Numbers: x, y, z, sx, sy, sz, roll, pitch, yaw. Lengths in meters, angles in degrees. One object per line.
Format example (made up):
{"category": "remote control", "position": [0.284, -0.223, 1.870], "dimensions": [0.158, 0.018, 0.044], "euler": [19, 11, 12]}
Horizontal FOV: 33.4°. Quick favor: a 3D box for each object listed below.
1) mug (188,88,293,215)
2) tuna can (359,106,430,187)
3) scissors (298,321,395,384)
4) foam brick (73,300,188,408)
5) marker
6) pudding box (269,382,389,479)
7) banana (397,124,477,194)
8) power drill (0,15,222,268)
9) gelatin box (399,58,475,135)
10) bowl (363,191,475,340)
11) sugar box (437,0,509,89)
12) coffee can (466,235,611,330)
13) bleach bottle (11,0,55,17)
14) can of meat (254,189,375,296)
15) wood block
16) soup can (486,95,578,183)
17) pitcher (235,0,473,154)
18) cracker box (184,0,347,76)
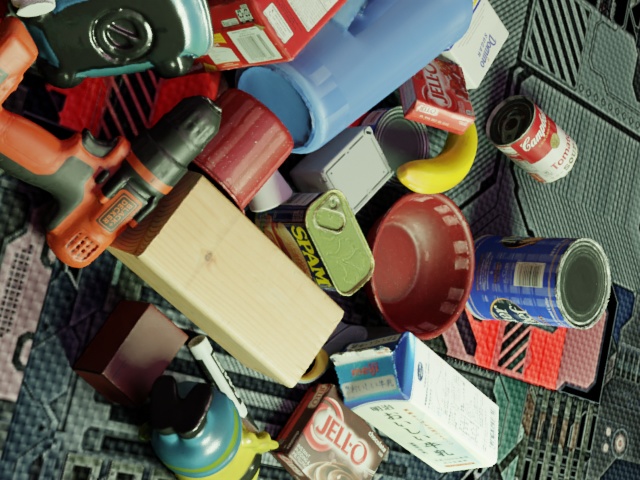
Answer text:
{"category": "mug", "position": [-0.086, -0.086, 0.955], "dimensions": [0.081, 0.117, 0.093], "euler": [-50, 150, -13]}
{"category": "tuna can", "position": [0.077, -0.100, 1.146], "dimensions": [0.085, 0.034, 0.086], "euler": [-2, 93, -41]}
{"category": "scissors", "position": [0.029, 0.116, 1.123], "dimensions": [0.201, 0.016, 0.096], "euler": [24, 77, -39]}
{"category": "foam brick", "position": [-0.165, 0.098, 0.929], "dimensions": [0.053, 0.051, 0.078], "euler": [49, 61, -30]}
{"category": "marker", "position": [-0.090, 0.143, 1.017], "dimensions": [0.020, 0.020, 0.121], "euler": [-42, 118, -32]}
{"category": "pudding box", "position": [0.010, 0.215, 1.095], "dimensions": [0.113, 0.039, 0.090], "euler": [53, 58, -30]}
{"category": "banana", "position": [0.132, -0.090, 1.148], "dimensions": [0.069, 0.037, 0.197], "euler": [49, 37, -10]}
{"category": "power drill", "position": [-0.195, -0.088, 0.847], "dimensions": [0.184, 0.057, 0.187], "euler": [-45, 120, 6]}
{"category": "gelatin box", "position": [0.123, -0.160, 1.145], "dimensions": [0.073, 0.030, 0.089], "euler": [15, 45, -22]}
{"category": "bowl", "position": [0.095, 0.026, 1.151], "dimensions": [0.161, 0.055, 0.162], "euler": [-2, 93, -41]}
{"category": "sugar box", "position": [0.136, -0.260, 1.185], "dimensions": [0.176, 0.048, 0.093], "euler": [50, 61, -35]}
{"category": "coffee can", "position": [0.246, 0.046, 1.228], "dimensions": [0.102, 0.141, 0.103], "euler": [-2, 92, -41]}
{"category": "bleach bottle", "position": [-0.238, -0.292, 0.803], "dimensions": [0.102, 0.068, 0.251], "euler": [-13, 87, -37]}
{"category": "can of meat", "position": [-0.007, 0.001, 1.042], "dimensions": [0.057, 0.084, 0.102], "euler": [-41, 117, -32]}
{"category": "wood block", "position": [-0.085, 0.034, 0.964], "dimensions": [0.206, 0.090, 0.090], "euler": [46, 72, -33]}
{"category": "soup can", "position": [0.255, -0.119, 1.279], "dimensions": [0.102, 0.069, 0.068], "euler": [33, 71, -38]}
{"category": "pitcher", "position": [0.034, -0.196, 1.024], "dimensions": [0.242, 0.145, 0.149], "euler": [-44, 123, -33]}
{"category": "cracker box", "position": [-0.034, -0.243, 0.956], "dimensions": [0.213, 0.164, 0.072], "euler": [-51, 122, -26]}
